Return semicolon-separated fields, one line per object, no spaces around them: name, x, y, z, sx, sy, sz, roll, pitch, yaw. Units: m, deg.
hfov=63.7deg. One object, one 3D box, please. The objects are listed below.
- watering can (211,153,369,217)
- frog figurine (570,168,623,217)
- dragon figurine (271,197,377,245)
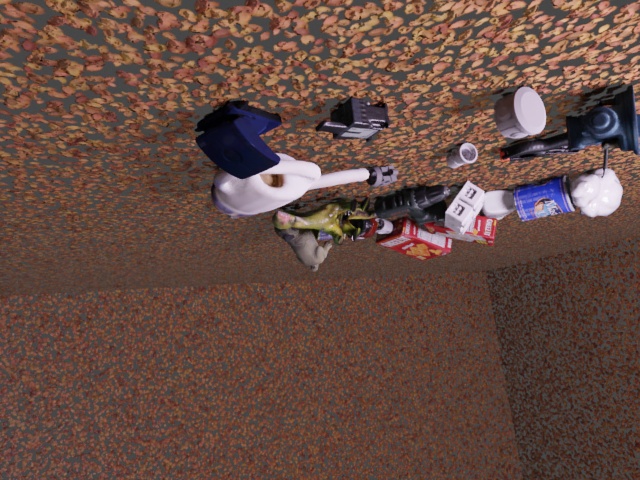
watering can;-0.077;-0.116;1.071;0.348;0.105;0.222;-2;-10;-43
frog figurine;0.737;-0.132;1.375;0.124;0.137;0.158;34;7;32
dragon figurine;0.004;-0.072;1.427;0.243;0.121;0.412;9;10;23
